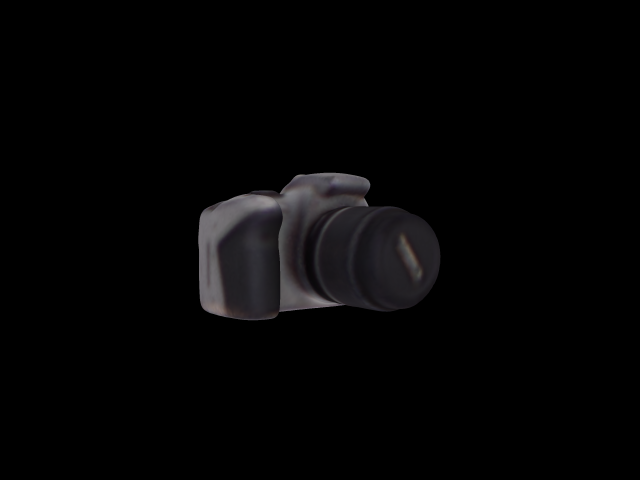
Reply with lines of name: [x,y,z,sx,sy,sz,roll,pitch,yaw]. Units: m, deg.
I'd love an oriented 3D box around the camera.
camera: [0.004,0.001,0.400,0.144,0.101,0.136,-2,3,-35]
